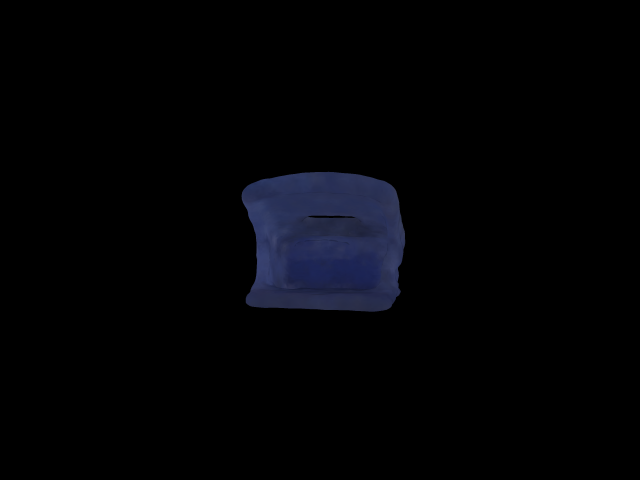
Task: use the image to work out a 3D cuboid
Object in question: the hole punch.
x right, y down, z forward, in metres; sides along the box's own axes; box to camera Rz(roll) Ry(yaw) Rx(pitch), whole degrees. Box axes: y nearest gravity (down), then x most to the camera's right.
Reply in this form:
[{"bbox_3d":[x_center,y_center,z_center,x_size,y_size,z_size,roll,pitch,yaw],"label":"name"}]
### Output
[{"bbox_3d":[0.004,0.001,0.400,0.108,0.091,0.101,0,2,12],"label":"hole punch"}]
